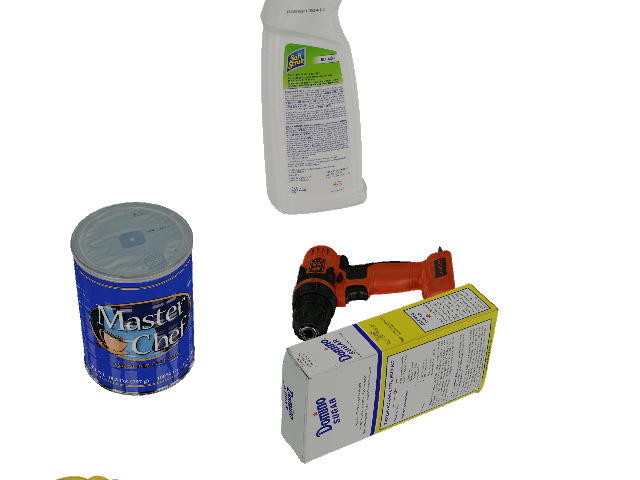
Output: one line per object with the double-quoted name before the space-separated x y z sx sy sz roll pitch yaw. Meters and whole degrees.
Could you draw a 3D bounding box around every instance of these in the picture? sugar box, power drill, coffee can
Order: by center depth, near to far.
"sugar box" 0.054 0.103 0.846 0.176 0.093 0.048 -15 39 -24
"coffee can" -0.163 0.052 0.944 0.103 0.140 0.103 2 39 -2
"power drill" 0.061 0.061 1.239 0.187 0.057 0.184 1 28 5

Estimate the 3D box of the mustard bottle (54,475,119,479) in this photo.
"mustard bottle" -0.222 0.235 0.850 0.096 0.058 0.191 8 15 28

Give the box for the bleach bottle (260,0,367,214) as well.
"bleach bottle" -0.005 -0.150 1.009 0.102 0.251 0.068 -9 32 -15
